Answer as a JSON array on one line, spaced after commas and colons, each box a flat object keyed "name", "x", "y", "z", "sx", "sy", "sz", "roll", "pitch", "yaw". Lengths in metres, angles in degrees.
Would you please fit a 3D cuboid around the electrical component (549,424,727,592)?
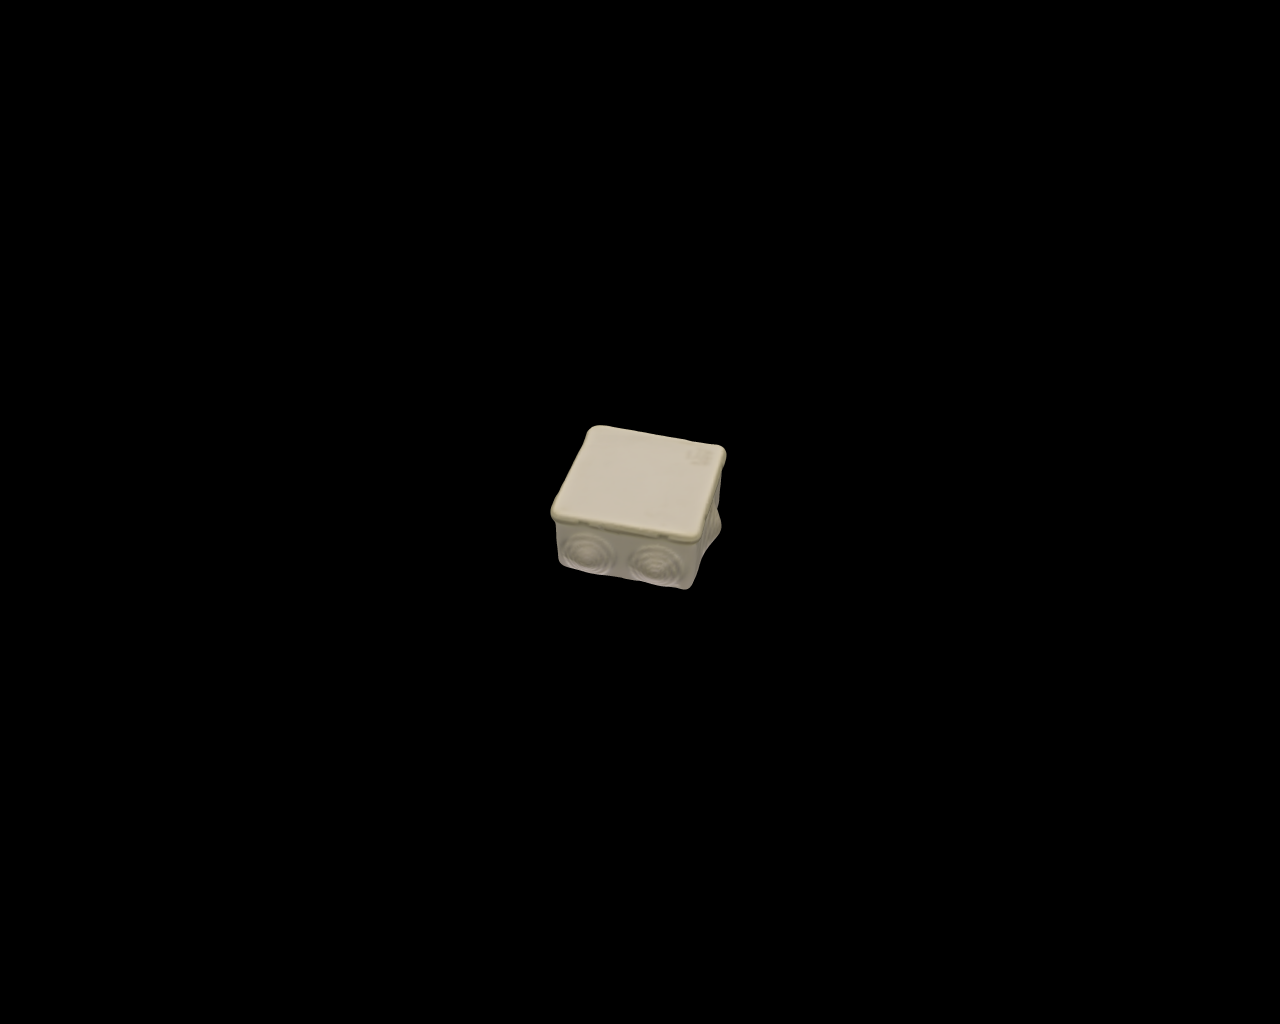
[{"name": "electrical component", "x": 0.001, "y": -0.003, "z": 0.650, "sx": 0.100, "sy": 0.048, "sz": 0.100, "roll": 10, "pitch": 43, "yaw": 11}]
